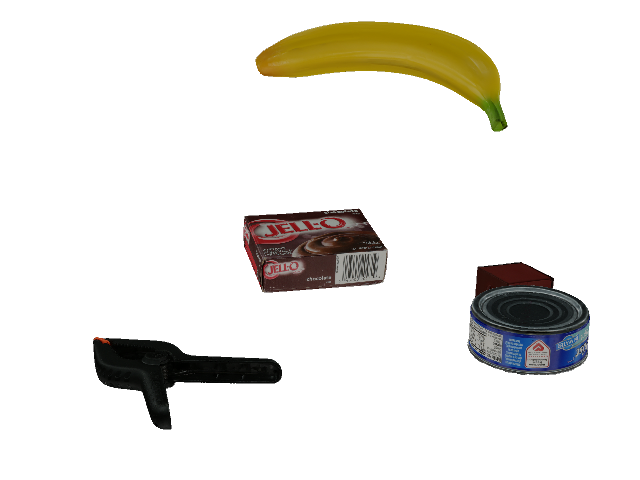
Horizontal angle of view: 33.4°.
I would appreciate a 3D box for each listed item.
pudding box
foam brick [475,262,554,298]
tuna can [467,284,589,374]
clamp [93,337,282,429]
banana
[{"bbox_3d":[-0.007,0.007,0.949,0.113,0.039,0.090,-2,27,-14],"label":"pudding box"},{"bbox_3d":[0.176,0.065,0.986,0.051,0.078,0.053,-6,18,-24],"label":"foam brick"},{"bbox_3d":[0.150,0.063,0.768,0.086,0.034,0.086,-1,20,0],"label":"tuna can"},{"bbox_3d":[-0.168,0.137,1.087,0.210,0.036,0.164,9,17,32],"label":"clamp"},{"bbox_3d":[0.052,-0.135,0.799,0.198,0.069,0.037,14,-38,17],"label":"banana"}]
